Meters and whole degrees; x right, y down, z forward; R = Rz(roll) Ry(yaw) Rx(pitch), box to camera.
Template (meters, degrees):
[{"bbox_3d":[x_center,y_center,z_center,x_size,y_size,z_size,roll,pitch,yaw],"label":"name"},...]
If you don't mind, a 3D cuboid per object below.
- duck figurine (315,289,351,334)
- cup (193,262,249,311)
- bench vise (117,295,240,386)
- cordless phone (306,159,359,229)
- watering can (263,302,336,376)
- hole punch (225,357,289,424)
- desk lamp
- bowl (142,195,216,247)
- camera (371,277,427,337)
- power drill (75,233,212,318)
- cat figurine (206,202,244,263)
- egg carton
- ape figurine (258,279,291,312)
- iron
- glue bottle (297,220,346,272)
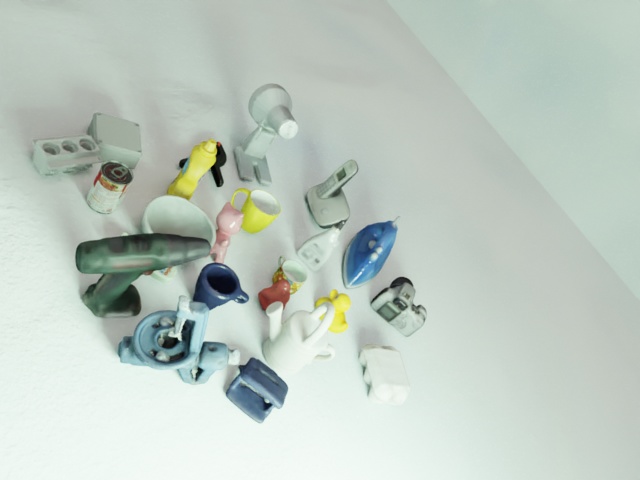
[{"bbox_3d":[0.044,0.170,1.402,0.078,0.104,0.086,-8,-30,-46],"label":"duck figurine"},{"bbox_3d":[-0.215,0.114,1.209,0.118,0.091,0.094,32,-52,-14],"label":"cup"},{"bbox_3d":[-0.233,0.169,1.035,0.208,0.121,0.219,5,-39,-40],"label":"bench vise"},{"bbox_3d":[0.052,-0.129,1.617,0.094,0.147,0.184,7,-40,-38],"label":"cordless phone"},{"bbox_3d":[-0.038,0.197,1.209,0.173,0.101,0.193,19,-47,-28],"label":"watering can"},{"bbox_3d":[-0.116,0.287,1.135,0.091,0.109,0.101,-47,5,37],"label":"hole punch"},{"bbox_3d":[-0.142,-0.294,1.575,0.118,0.203,0.213,10,-42,-36],"label":"desk lamp"},{"bbox_3d":[-0.318,-0.013,1.255,0.168,0.167,0.074,0,-36,-43],"label":"bowl"},{"bbox_3d":[0.232,0.165,1.567,0.100,0.143,0.137,-47,5,37],"label":"camera"},{"bbox_3d":[-0.340,0.058,1.054,0.230,0.075,0.208,3,-38,-41],"label":"power drill"},{"bbox_3d":[-0.217,-0.022,1.321,0.067,0.128,0.117,28,-51,-19],"label":"cat figurine"},{"bbox_3d":[0.153,0.321,1.369,0.107,0.150,0.069,14,-44,-33],"label":"egg carton"},{"bbox_3d":[-0.096,0.123,1.313,0.078,0.076,0.092,20,-48,-28],"label":"ape figurine"},{"bbox_3d":[0.152,0.028,1.592,0.141,0.119,0.259,-47,5,37],"label":"iron"},{"bbox_3d":[0.013,0.005,1.461,0.173,0.078,0.037,-47,-4,37],"label":"glue bottle"}]
